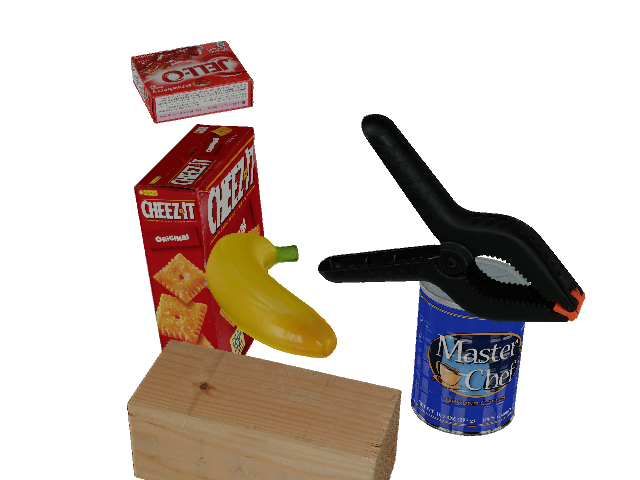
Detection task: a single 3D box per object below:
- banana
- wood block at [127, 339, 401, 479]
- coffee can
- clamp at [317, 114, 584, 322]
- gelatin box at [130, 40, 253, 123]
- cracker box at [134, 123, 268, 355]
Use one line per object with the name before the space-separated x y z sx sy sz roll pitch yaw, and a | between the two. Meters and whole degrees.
banana | -0.037 0.027 0.676 0.069 0.037 0.198 -3 17 -7
wood block | -0.045 0.161 0.888 0.206 0.090 0.090 11 36 14
coffee can | 0.141 0.099 1.019 0.103 0.140 0.103 1 25 -1
clamp | 0.102 -0.001 0.810 0.210 0.165 0.036 20 42 15
gelatin box | -0.109 -0.136 0.908 0.089 0.030 0.073 -13 40 -17
cracker box | -0.107 0.013 1.051 0.072 0.214 0.164 3 27 14
